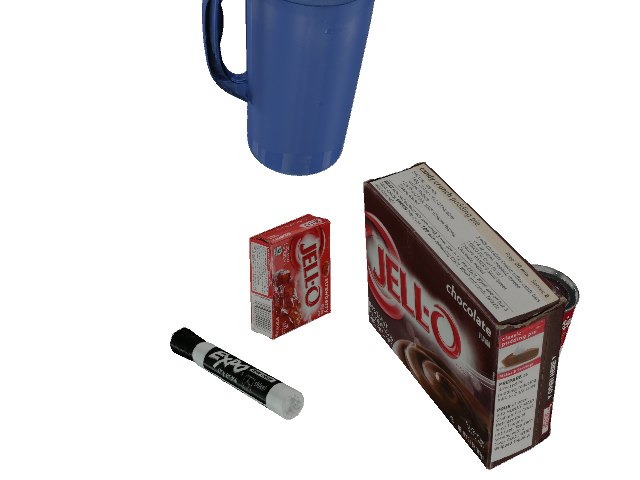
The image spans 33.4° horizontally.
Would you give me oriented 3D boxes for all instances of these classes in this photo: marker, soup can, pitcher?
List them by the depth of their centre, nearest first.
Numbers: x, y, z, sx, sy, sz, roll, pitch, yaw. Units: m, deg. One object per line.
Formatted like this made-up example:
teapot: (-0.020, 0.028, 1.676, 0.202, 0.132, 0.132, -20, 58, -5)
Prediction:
marker: (-0.057, 0.083, 0.689, 0.020, 0.020, 0.121, 0, 16, -45)
soup can: (0.192, 0.082, 0.985, 0.068, 0.102, 0.068, 5, 36, -4)
pitcher: (-0.028, -0.186, 1.104, 0.149, 0.243, 0.144, 29, 50, 19)

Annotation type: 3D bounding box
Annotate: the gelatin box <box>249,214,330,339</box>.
gelatin box: (-0.024, 0.030, 0.901, 0.030, 0.089, 0.073, 19, 28, 38)

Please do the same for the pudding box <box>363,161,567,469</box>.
pudding box: (0.061, 0.031, 0.482, 0.039, 0.090, 0.114, -23, 43, -19)
